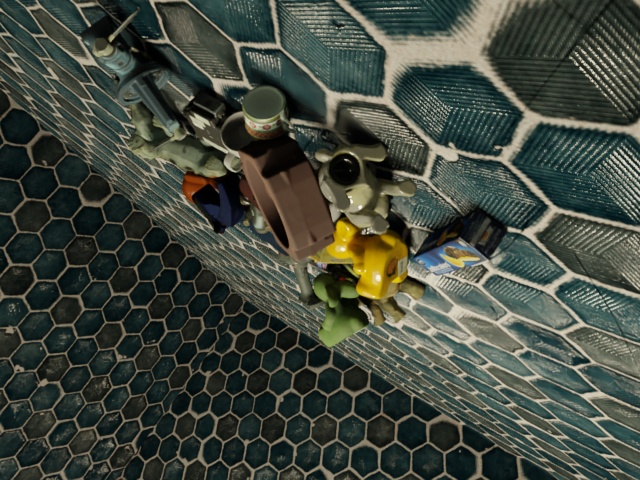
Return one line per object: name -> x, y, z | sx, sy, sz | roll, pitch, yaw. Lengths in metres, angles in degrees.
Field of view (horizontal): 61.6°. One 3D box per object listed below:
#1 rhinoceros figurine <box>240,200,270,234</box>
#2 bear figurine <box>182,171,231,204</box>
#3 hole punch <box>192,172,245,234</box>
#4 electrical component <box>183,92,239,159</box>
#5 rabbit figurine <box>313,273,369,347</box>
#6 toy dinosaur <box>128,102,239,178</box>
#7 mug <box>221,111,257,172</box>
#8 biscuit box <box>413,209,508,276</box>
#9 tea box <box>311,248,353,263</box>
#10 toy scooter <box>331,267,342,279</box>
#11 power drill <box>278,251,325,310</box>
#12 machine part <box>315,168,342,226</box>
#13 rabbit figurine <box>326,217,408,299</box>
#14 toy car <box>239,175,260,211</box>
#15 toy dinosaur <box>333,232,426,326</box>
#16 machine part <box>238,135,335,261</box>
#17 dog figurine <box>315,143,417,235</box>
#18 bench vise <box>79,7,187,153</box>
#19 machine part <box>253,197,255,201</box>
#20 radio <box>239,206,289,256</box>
rhinoceros figurine -> -0.143, -0.081, 1.321 | 0.073, 0.112, 0.190 | 6, 146, 6
bear figurine -> -0.276, -0.157, 1.409 | 0.196, 0.132, 0.120 | -11, 136, 45
hole punch -> -0.221, -0.091, 1.266 | 0.115, 0.092, 0.142 | 56, -161, -13
electrical component -> -0.208, -0.235, 1.084 | 0.115, 0.058, 0.134 | 29, 163, 16
rabbit figurine -> 0.035, 0.155, 1.299 | 0.170, 0.121, 0.159 | 60, 162, 12
toy dinosaur -> -0.297, -0.210, 1.257 | 0.405, 0.131, 0.192 | 24, 180, 4
mug -> -0.140, -0.178, 1.038 | 0.081, 0.109, 0.107 | 23, 174, 15
biscuit box -> 0.225, 0.010, 0.894 | 0.059, 0.063, 0.202 | 37, 164, -2
tea box -> -0.003, -0.004, 1.217 | 0.098, 0.068, 0.170 | 2, -164, -34
toy scooter -> 0.080, 0.144, 1.579 | 0.135, 0.075, 0.184 | 35, 168, 4
power drill -> -0.048, 0.104, 1.614 | 0.232, 0.086, 0.207 | 19, 137, 63
machine part -> 0.011, -0.077, 1.061 | 0.079, 0.079, 0.243 | 33, 165, 9
rabbit figurine -> 0.076, 0.015, 1.054 | 0.173, 0.122, 0.162 | 24, 138, 40
toy car -> -0.100, -0.068, 1.166 | 0.202, 0.053, 0.089 | 45, 142, 12
toy dinosaur -> 0.138, 0.098, 1.270 | 0.198, 0.105, 0.471 | 40, 154, -1
machine part -> -0.058, -0.079, 0.937 | 0.201, 0.087, 0.201 | 35, 148, 65
dog figurine -> 0.052, -0.083, 0.896 | 0.172, 0.121, 0.190 | 49, 171, -6
bench vise -> -0.336, -0.296, 1.017 | 0.240, 0.129, 0.223 | 55, 171, -4
machine part -> -0.092, -0.127, 1.082 | 0.139, 0.084, 0.039 | -10, 178, 37
radio -> -0.148, -0.053, 1.481 | 0.229, 0.073, 0.131 | 37, 164, -11
